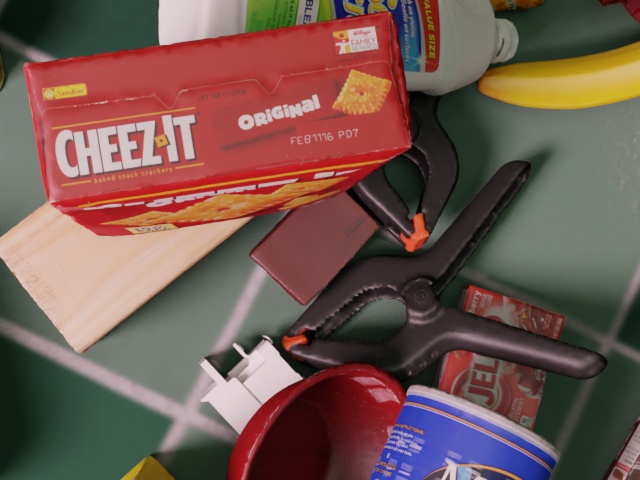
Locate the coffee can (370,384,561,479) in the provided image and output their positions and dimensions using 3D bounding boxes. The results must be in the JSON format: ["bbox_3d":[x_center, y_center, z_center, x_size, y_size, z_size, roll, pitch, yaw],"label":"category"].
[{"bbox_3d":[0.074,0.174,0.659,0.103,0.103,0.140,27,77,-4],"label":"coffee can"}]

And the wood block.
[{"bbox_3d":[-0.101,-0.025,0.710,0.206,0.091,0.090,-38,93,-6],"label":"wood block"}]

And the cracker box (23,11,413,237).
[{"bbox_3d":[-0.053,-0.051,0.562,0.164,0.214,0.072,-10,89,-7],"label":"cracker box"}]

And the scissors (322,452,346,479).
[{"bbox_3d":[0.008,0.188,0.749,0.096,0.016,0.202,27,85,-4],"label":"scissors"}]

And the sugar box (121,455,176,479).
[{"bbox_3d":[-0.095,0.191,0.657,0.093,0.176,0.048,45,84,-2],"label":"sugar box"}]

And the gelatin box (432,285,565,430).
[{"bbox_3d":[0.125,0.085,0.759,0.073,0.030,0.089,19,85,-3],"label":"gelatin box"}]

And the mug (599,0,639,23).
[{"bbox_3d":[0.253,-0.191,0.759,0.117,0.081,0.093,-22,90,-7],"label":"mug"}]

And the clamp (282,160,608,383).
[{"bbox_3d":[0.075,0.035,0.735,0.210,0.036,0.164,-13,62,10],"label":"clamp"}]

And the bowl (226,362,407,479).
[{"bbox_3d":[-0.007,0.152,0.690,0.161,0.055,0.162,-10,105,-41],"label":"bowl"}]

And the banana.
[{"bbox_3d":[0.209,-0.126,0.737,0.069,0.198,0.037,48,40,-29],"label":"banana"}]

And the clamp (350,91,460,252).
[{"bbox_3d":[0.061,-0.080,0.745,0.120,0.039,0.171,-18,77,-3],"label":"clamp"}]

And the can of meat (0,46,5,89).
[{"bbox_3d":[-0.249,-0.147,0.703,0.057,0.084,0.102,-8,89,-6],"label":"can of meat"}]

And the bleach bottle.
[{"bbox_3d":[0.026,-0.147,0.674,0.250,0.068,0.102,0,101,-34],"label":"bleach bottle"}]

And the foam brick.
[{"bbox_3d":[-0.005,0.001,0.739,0.053,0.051,0.078,45,84,-4],"label":"foam brick"}]

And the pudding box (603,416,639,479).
[{"bbox_3d":[0.268,0.176,0.765,0.113,0.039,0.090,32,85,-4],"label":"pudding box"}]
